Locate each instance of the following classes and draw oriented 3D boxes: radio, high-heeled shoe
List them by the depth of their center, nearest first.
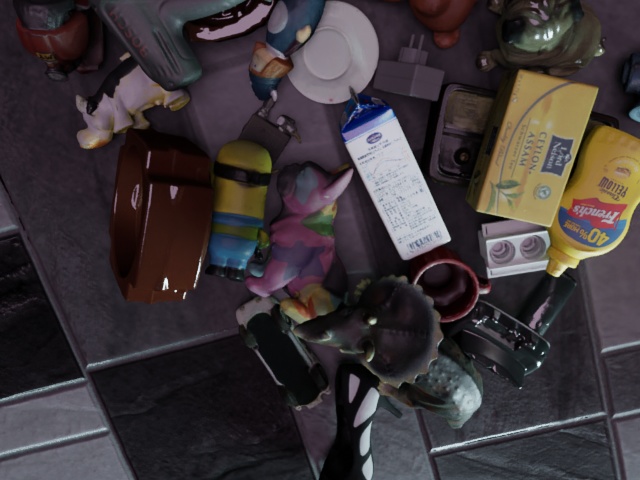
[{"bbox_3d":[0.256,-0.123,0.719,0.230,0.073,0.131,12,106,0],"label":"radio"},{"bbox_3d":[0.023,0.312,0.841,0.145,0.086,0.248,38,91,-19],"label":"high-heeled shoe"}]

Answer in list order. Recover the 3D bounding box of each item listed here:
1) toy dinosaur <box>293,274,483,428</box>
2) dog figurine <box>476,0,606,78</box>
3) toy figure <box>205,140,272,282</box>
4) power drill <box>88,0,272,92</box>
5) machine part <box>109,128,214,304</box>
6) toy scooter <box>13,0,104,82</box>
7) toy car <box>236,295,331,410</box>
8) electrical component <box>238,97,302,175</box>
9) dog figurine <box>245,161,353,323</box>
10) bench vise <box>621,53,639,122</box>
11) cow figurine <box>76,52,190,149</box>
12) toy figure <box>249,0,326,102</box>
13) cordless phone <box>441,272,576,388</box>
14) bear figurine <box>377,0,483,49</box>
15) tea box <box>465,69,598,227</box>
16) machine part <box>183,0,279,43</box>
[{"bbox_3d":[0.143,0.172,0.719,0.404,0.192,0.131,40,80,-25],"label":"toy dinosaur"},{"bbox_3d":[0.280,-0.243,0.625,0.172,0.191,0.121,-3,106,2],"label":"dog figurine"},{"bbox_3d":[-0.104,-0.038,0.691,0.082,0.089,0.180,13,82,-38],"label":"toy figure"},{"bbox_3d":[-0.175,-0.310,0.630,0.207,0.086,0.231,-26,107,6],"label":"power drill"},{"bbox_3d":[-0.211,-0.034,0.702,0.087,0.201,0.201,3,109,-31],"label":"machine part"},{"bbox_3d":[-0.318,-0.256,0.676,0.075,0.184,0.135,4,131,-8],"label":"toy scooter"},{"bbox_3d":[-0.055,0.175,0.829,0.073,0.056,0.201,-31,103,4],"label":"toy car"},{"bbox_3d":[-0.073,-0.137,0.747,0.078,0.045,0.102,39,104,-9],"label":"electrical component"},{"bbox_3d":[-0.002,-0.002,0.752,0.191,0.108,0.219,34,102,-6],"label":"dog figurine"},{"bbox_3d":[0.492,-0.149,0.666,0.224,0.129,0.240,8,88,8],"label":"bench vise"},{"bbox_3d":[-0.270,-0.193,0.730,0.167,0.068,0.098,-26,97,6],"label":"cow figurine"},{"bbox_3d":[-0.051,-0.251,0.692,0.058,0.064,0.154,26,115,-20],"label":"toy figure"},{"bbox_3d":[0.283,0.106,0.790,0.146,0.089,0.184,32,93,-4],"label":"cordless phone"},{"bbox_3d":[0.103,-0.314,0.651,0.196,0.132,0.120,38,132,-3],"label":"bear figurine"},{"bbox_3d":[0.250,-0.111,0.651,0.098,0.068,0.169,11,106,0],"label":"tea box"},{"bbox_3d":[-0.135,-0.341,0.689,0.179,0.056,0.179,1,107,2],"label":"machine part"}]
